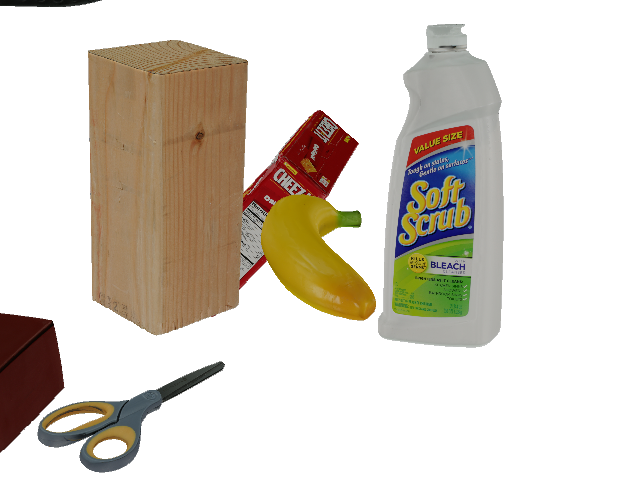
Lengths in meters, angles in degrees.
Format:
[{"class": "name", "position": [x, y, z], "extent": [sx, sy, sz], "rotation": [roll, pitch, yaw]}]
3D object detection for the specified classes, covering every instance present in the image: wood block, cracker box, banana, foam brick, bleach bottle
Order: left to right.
[{"class": "foam brick", "position": [-0.205, 0.087, 0.665], "extent": [0.053, 0.051, 0.078], "rotation": [7, 30, 21]}, {"class": "wood block", "position": [-0.120, -0.044, 0.841], "extent": [0.090, 0.206, 0.090], "rotation": [23, 28, 38]}, {"class": "cracker box", "position": [-0.063, -0.034, 1.214], "extent": [0.214, 0.072, 0.164], "rotation": [-46, 7, 28]}, {"class": "banana", "position": [-0.004, 0.002, 0.677], "extent": [0.069, 0.037, 0.198], "rotation": [0, 18, 0]}, {"class": "bleach bottle", "position": [0.094, -0.044, 0.851], "extent": [0.103, 0.251, 0.068], "rotation": [4, 15, 24]}]

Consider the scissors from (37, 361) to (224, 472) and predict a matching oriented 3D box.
[{"class": "scissors", "position": [-0.150, 0.156, 0.954], "extent": [0.201, 0.016, 0.096], "rotation": [-11, 34, -34]}]

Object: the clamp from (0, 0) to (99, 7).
[{"class": "clamp", "position": [-0.118, -0.158, 0.591], "extent": [0.171, 0.039, 0.120], "rotation": [-10, 25, -26]}]
